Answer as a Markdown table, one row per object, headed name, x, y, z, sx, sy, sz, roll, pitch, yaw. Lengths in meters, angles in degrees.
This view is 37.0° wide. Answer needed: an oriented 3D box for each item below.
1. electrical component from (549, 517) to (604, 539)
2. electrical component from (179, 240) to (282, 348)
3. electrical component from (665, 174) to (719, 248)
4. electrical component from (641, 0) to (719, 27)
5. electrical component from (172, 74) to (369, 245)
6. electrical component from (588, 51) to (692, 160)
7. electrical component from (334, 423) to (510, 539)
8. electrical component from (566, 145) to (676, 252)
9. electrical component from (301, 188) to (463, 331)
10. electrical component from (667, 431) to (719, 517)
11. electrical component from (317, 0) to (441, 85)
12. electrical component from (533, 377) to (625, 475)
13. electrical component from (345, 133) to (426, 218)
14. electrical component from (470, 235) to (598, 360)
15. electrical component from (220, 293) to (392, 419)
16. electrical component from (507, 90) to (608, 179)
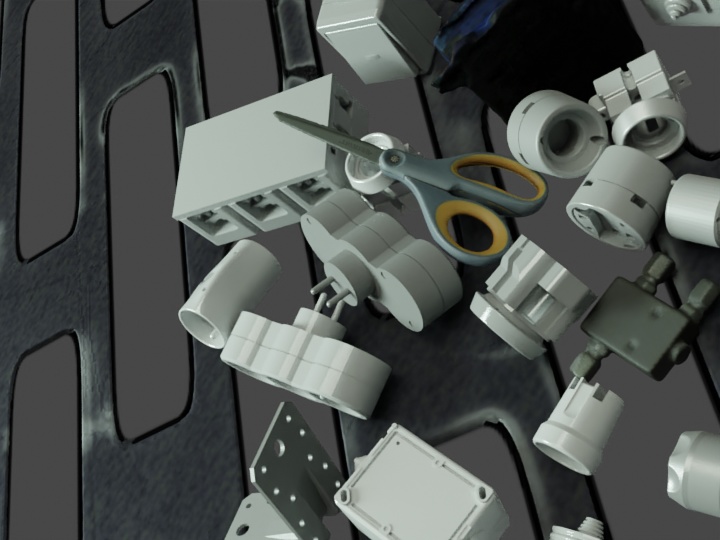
| name | x | y | z | sx | sy | sz | roll | pitch | yaw |
| --- | --- | --- | --- | --- | --- | --- | --- | --- | --- |
| electrical component | 0.117 | 0.176 | 0.593 | 0.043 | 0.043 | 0.081 | 10 | 72 | 40 |
| electrical component | -0.107 | 0.023 | 0.842 | 0.077 | 0.043 | 0.079 | -53 | 13 | -30 |
| electrical component | 0.219 | -0.032 | 0.637 | 0.078 | 0.040 | 0.040 | 17 | 76 | 41 |
| electrical component | 0.226 | -0.202 | 0.714 | 0.062 | 0.061 | 0.096 | 12 | 73 | 40 |
| electrical component | -0.069 | -0.084 | 0.867 | 0.150 | 0.062 | 0.089 | -14 | 57 | 30 |
| electrical component | 0.185 | -0.104 | 0.700 | 0.066 | 0.048 | 0.055 | -26 | 45 | 23 |
| electrical component | 0.034 | 0.144 | 0.654 | 0.096 | 0.061 | 0.061 | 31 | 72 | 34 |
| electrical component | 0.166 | -0.046 | 0.676 | 0.055 | 0.055 | 0.047 | 22 | 76 | 42 |
| electrical component | 0.000 | 0.000 | 0.754 | 0.074 | 0.052 | 0.138 | -36 | 46 | -19 |
| electrical component | 0.198 | 0.111 | 0.569 | 0.062 | 0.043 | 0.043 | 10 | 72 | 38 |
| electrical component | 0.011 | -0.194 | 0.845 | 0.062 | 0.096 | 0.061 | -2 | 65 | 36 |
| electrical component | 0.130 | 0.091 | 0.635 | 0.040 | 0.040 | 0.046 | 21 | 73 | 42 |
| electrical component | 0.021 | -0.070 | 0.795 | 0.066 | 0.055 | 0.048 | -17 | 56 | 28 |
| electrical component | 0.107 | 0.019 | 0.677 | 0.057 | 0.058 | 0.078 | -50 | 14 | 6 |
| electrical component | -0.033 | 0.051 | 0.770 | 0.138 | 0.052 | 0.073 | 14 | 74 | 41 |
| electrical component | 0.131 | -0.089 | 0.709 | 0.055 | 0.055 | 0.047 | -49 | 19 | 3 |
